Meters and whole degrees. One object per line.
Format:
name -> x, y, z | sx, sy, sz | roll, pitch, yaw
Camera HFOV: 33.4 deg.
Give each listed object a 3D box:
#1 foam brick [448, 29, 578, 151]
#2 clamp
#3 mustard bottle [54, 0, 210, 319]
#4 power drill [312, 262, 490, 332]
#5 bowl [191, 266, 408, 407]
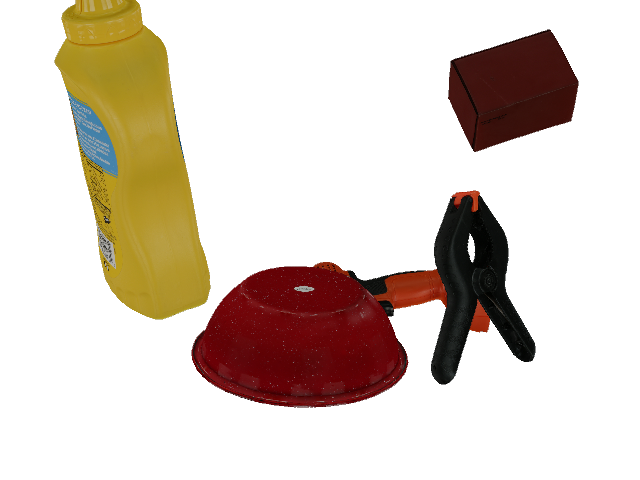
foam brick -> 0.138, -0.108, 0.768 | 0.078, 0.051, 0.053 | -17, -26, -4
clamp -> 0.132, 0.045, 0.955 | 0.120, 0.171, 0.039 | -20, 6, -41
mustard bottle -> -0.108, -0.057, 0.594 | 0.058, 0.191, 0.096 | -19, 33, -19
power drill -> 0.084, 0.072, 1.156 | 0.187, 0.057, 0.184 | -4, 28, -9
bowl -> -0.014, 0.061, 0.786 | 0.162, 0.055, 0.162 | 3, 20, -1
